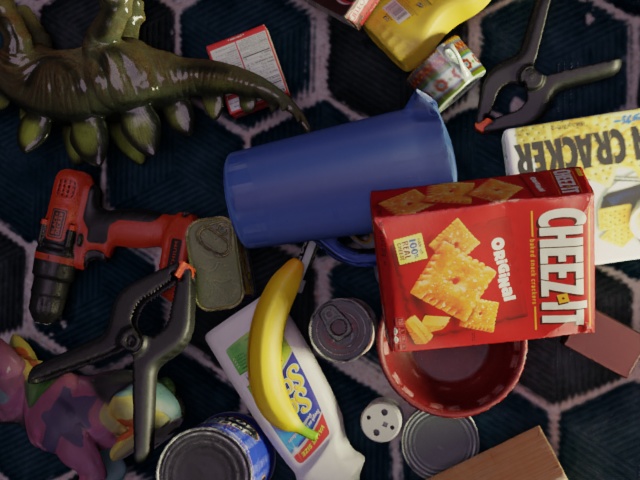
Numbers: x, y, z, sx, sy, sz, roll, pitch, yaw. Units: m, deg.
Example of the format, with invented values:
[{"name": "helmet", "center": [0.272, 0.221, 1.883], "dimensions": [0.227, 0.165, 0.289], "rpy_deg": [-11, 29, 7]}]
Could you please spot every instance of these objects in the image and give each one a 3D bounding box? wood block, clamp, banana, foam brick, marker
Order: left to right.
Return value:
[{"name": "clamp", "center": [-0.207, 0.110, 1.139], "dimensions": [0.165, 0.036, 0.210], "rpy_deg": [25, 84, 14]}, {"name": "banana", "center": [-0.045, 0.119, 1.146], "dimensions": [0.069, 0.037, 0.198], "rpy_deg": [-4, 90, -17]}, {"name": "marker", "center": [-0.008, 0.001, 1.217], "dimensions": [0.020, 0.020, 0.121], "rpy_deg": [21, 90, 8]}, {"name": "wood block", "center": [0.167, 0.295, 1.128], "dimensions": [0.206, 0.091, 0.090], "rpy_deg": [-27, 118, 6]}, {"name": "clamp", "center": [0.245, -0.176, 1.180], "dimensions": [0.120, 0.039, 0.171], "rpy_deg": [38, 98, 14]}, {"name": "foam brick", "center": [0.306, 0.108, 1.151], "dimensions": [0.078, 0.053, 0.051], "rpy_deg": [29, 92, 8]}]

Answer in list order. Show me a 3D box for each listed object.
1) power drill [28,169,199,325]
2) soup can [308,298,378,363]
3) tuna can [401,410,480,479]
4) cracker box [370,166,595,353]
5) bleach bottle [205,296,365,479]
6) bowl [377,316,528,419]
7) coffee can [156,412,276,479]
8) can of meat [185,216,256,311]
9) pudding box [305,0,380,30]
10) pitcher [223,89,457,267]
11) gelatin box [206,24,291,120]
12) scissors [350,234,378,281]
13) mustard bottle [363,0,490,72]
[{"name": "power drill", "center": [-0.238, 0.021, 1.229], "dimensions": [0.188, 0.057, 0.184], "rpy_deg": [11, 89, 8]}, {"name": "soup can", "center": [0.028, 0.097, 1.166], "dimensions": [0.068, 0.102, 0.068], "rpy_deg": [0, 87, 8]}, {"name": "tuna can", "center": [0.133, 0.222, 1.180], "dimensions": [0.086, 0.033, 0.086], "rpy_deg": [0, 87, 8]}, {"name": "cracker box", "center": [0.165, 0.023, 1.074], "dimensions": [0.214, 0.072, 0.164], "rpy_deg": [-6, 119, 4]}, {"name": "bleach bottle", "center": [-0.021, 0.185, 1.191], "dimensions": [0.102, 0.068, 0.251], "rpy_deg": [-35, 86, 2]}, {"name": "bowl", "center": [0.143, 0.112, 1.169], "dimensions": [0.162, 0.055, 0.162], "rpy_deg": [0, 84, 4]}, {"name": "coffee can", "center": [-0.110, 0.246, 1.159], "dimensions": [0.103, 0.140, 0.103], "rpy_deg": [0, 87, 8]}, {"name": "can of meat", "center": [-0.109, 0.027, 1.198], "dimensions": [0.057, 0.084, 0.102], "rpy_deg": [-9, 86, 8]}, {"name": "pudding box", "center": [0.026, -0.296, 1.193], "dimensions": [0.114, 0.039, 0.090], "rpy_deg": [37, 92, 40]}, {"name": "pitcher", "center": [0.027, -0.053, 1.149], "dimensions": [0.243, 0.145, 0.149], "rpy_deg": [-11, 70, 7]}, {"name": "gelatin box", "center": [-0.081, -0.193, 1.231], "dimensions": [0.073, 0.030, 0.089], "rpy_deg": [-20, 84, 5]}, {"name": "scissors", "center": [0.087, 0.025, 1.204], "dimensions": [0.096, 0.016, 0.202], "rpy_deg": [-25, 84, 6]}, {"name": "mustard bottle", "center": [0.139, -0.281, 1.186], "dimensions": [0.191, 0.058, 0.096], "rpy_deg": [-41, 57, 4]}]
